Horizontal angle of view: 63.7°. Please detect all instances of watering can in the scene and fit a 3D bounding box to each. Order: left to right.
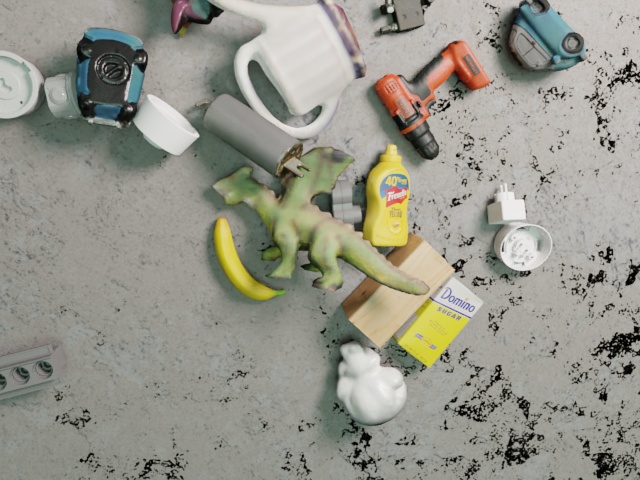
[{"bbox_3d":[-0.055,-0.338,0.882,0.224,0.106,0.341,-33,122,0],"label":"watering can"}]

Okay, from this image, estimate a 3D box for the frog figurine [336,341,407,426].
[{"bbox_3d":[0.098,0.280,1.022,0.137,0.125,0.157,-8,115,13],"label":"frog figurine"}]

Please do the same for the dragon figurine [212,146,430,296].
[{"bbox_3d":[0.003,-0.046,0.921,0.410,0.123,0.241,8,97,11],"label":"dragon figurine"}]
